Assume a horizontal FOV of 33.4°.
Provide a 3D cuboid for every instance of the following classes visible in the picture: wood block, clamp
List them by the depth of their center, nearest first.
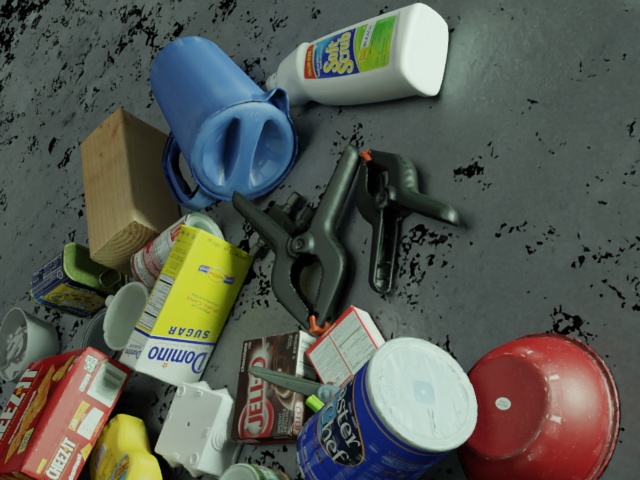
[{"bbox_3d":[0.084,-0.040,1.105,0.120,0.039,0.171,-34,48,27],"label":"clamp"},{"bbox_3d":[-0.008,0.001,1.163,0.165,0.036,0.210,-28,60,20],"label":"clamp"},{"bbox_3d":[-0.252,-0.061,1.418,0.090,0.090,0.206,-37,47,25],"label":"wood block"}]

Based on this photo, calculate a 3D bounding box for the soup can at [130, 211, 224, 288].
[{"bbox_3d":[-0.175,0.018,1.313,0.102,0.068,0.068,-35,47,26],"label":"soup can"}]

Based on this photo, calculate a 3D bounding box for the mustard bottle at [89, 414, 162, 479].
[{"bbox_3d":[-0.210,0.275,1.177,0.096,0.058,0.192,-66,24,8],"label":"mustard bottle"}]

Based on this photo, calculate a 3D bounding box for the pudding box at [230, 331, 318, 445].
[{"bbox_3d":[-0.047,0.158,1.127,0.090,0.039,0.113,-14,59,41],"label":"pudding box"}]

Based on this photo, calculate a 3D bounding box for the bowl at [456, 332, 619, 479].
[{"bbox_3d":[0.168,0.148,0.905,0.162,0.055,0.162,-23,54,35],"label":"bowl"}]

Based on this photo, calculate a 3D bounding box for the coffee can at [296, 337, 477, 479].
[{"bbox_3d":[0.054,0.162,0.915,0.141,0.102,0.103,-52,36,45],"label":"coffee can"}]

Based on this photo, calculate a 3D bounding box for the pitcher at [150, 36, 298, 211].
[{"bbox_3d":[-0.138,-0.153,1.329,0.149,0.145,0.243,-17,37,-16],"label":"pitcher"}]

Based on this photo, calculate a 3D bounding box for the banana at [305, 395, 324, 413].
[{"bbox_3d":[0.011,0.248,1.004,0.070,0.037,0.198,7,89,30],"label":"banana"}]

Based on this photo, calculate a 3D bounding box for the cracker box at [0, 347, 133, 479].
[{"bbox_3d":[-0.331,0.222,1.297,0.214,0.072,0.164,-18,42,55],"label":"cracker box"}]

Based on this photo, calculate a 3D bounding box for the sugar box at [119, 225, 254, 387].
[{"bbox_3d":[-0.153,0.079,1.238,0.048,0.093,0.176,15,80,49],"label":"sugar box"}]

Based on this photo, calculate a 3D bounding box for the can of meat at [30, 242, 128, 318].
[{"bbox_3d":[-0.320,0.057,1.414,0.084,0.102,0.057,-32,50,33],"label":"can of meat"}]

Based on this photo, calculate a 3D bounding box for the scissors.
[{"bbox_3d":[0.022,0.137,1.036,0.202,0.016,0.096,31,98,29],"label":"scissors"}]

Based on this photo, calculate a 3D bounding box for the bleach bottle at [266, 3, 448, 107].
[{"bbox_3d":[0.029,-0.194,1.231,0.251,0.068,0.102,-8,63,45],"label":"bleach bottle"}]

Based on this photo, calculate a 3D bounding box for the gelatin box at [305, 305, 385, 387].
[{"bbox_3d":[0.034,0.122,1.073,0.073,0.030,0.089,-47,46,16],"label":"gelatin box"}]

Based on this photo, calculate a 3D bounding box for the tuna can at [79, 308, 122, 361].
[{"bbox_3d":[-0.270,0.132,1.372,0.086,0.033,0.086,-23,54,35],"label":"tuna can"}]
